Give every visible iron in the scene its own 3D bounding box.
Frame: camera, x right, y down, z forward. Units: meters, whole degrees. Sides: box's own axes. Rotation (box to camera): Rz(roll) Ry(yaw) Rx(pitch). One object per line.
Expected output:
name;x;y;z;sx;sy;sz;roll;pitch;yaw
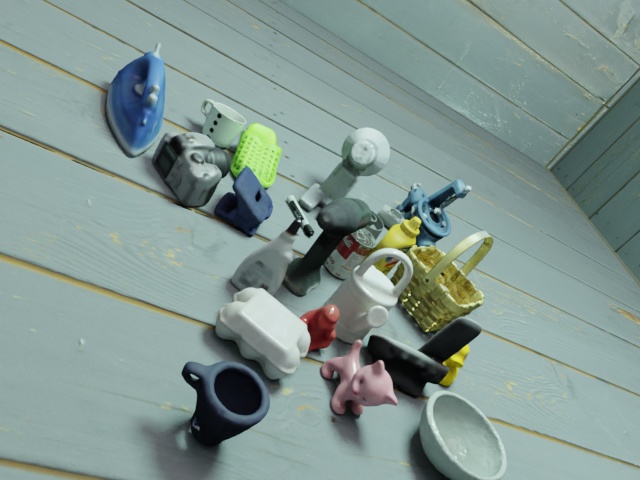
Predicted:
iron;-0.349;-0.289;1.149;0.119;0.141;0.258;19;34;-31

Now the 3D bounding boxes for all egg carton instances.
egg carton;-0.087;0.144;0.896;0.150;0.069;0.107;39;28;1

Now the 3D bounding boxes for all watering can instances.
watering can;0.094;0.098;1.040;0.101;0.194;0.172;17;35;-33

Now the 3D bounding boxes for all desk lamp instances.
desk lamp;0.072;-0.163;1.371;0.118;0.213;0.203;38;28;0

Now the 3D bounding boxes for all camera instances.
camera;-0.231;-0.149;1.123;0.137;0.100;0.143;-5;50;-52

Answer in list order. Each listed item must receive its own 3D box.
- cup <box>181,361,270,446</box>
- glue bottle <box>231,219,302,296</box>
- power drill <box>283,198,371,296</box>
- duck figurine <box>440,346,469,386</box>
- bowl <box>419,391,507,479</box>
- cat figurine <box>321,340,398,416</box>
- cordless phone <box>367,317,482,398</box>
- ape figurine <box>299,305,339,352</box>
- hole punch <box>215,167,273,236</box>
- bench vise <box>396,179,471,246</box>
cup;-0.135;0.209;0.721;0.118;0.095;0.092;33;29;-9
glue bottle;-0.078;0.029;0.964;0.078;0.173;0.037;38;28;1
power drill;0.010;0.004;1.065;0.075;0.208;0.230;43;29;9
duck figurine;0.264;0.231;1.155;0.078;0.086;0.104;31;29;-13
bowl;0.225;0.343;0.961;0.168;0.074;0.167;28;30;-18
cat figurine;0.069;0.220;0.914;0.067;0.117;0.127;16;35;-34
cordless phone;0.187;0.183;1.031;0.148;0.185;0.094;26;30;-20
ape figurine;-0.002;0.145;0.969;0.078;0.092;0.076;30;29;-15
hole punch;-0.138;-0.079;1.139;0.101;0.091;0.108;33;29;-10
bench vise;0.296;-0.100;1.530;0.122;0.219;0.207;5;43;-46
